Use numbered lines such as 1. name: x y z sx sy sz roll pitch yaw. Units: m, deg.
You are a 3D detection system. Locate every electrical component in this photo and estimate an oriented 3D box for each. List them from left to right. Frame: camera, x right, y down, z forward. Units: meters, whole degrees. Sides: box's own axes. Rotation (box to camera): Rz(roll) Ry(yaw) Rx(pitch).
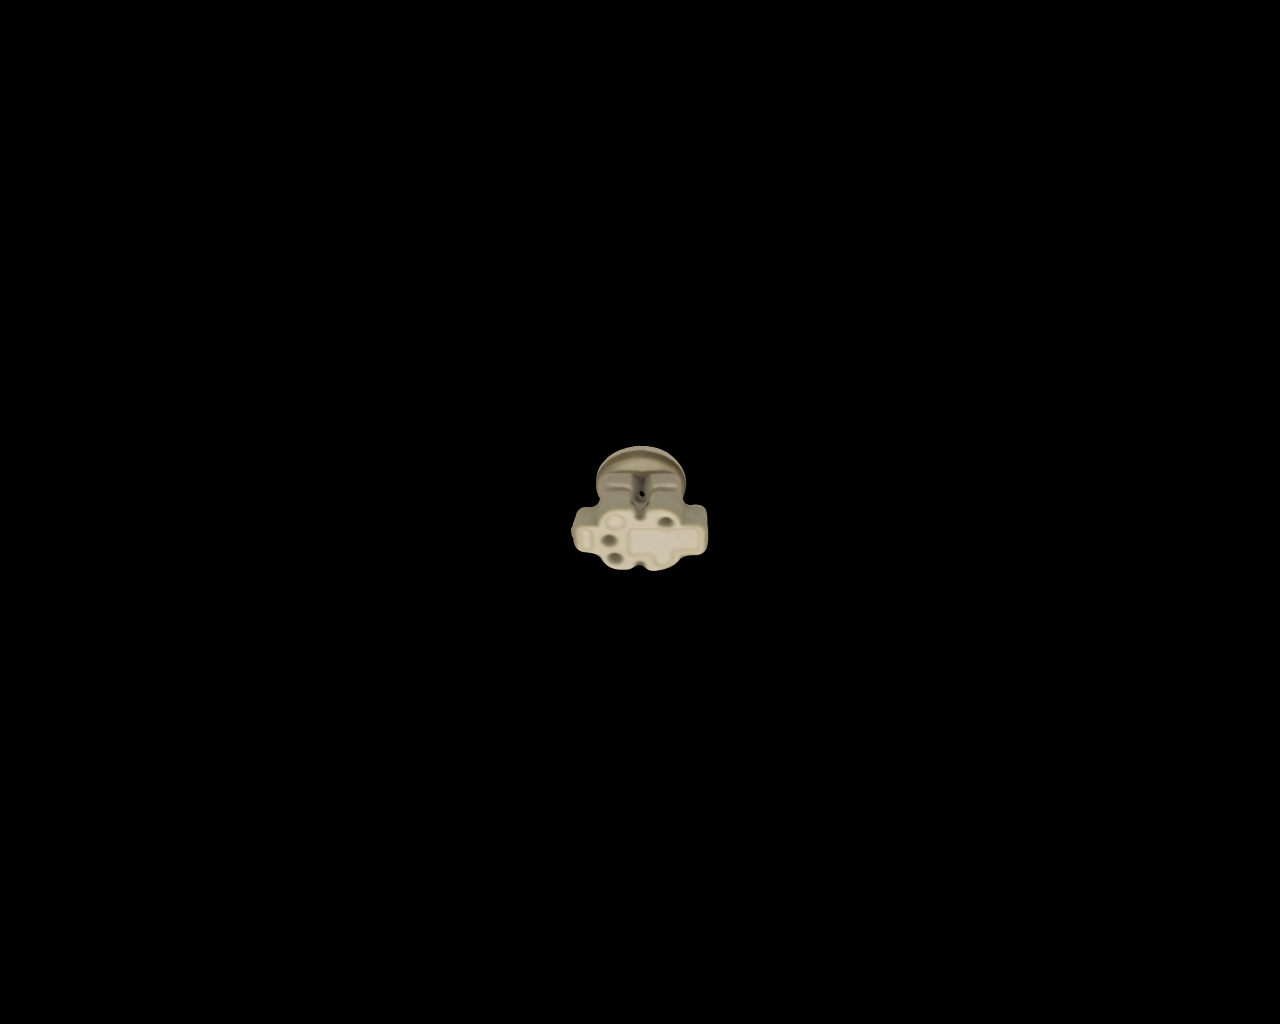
1. electrical component: 0.001 -0.003 0.650 0.078 0.057 0.057 0 44 0
